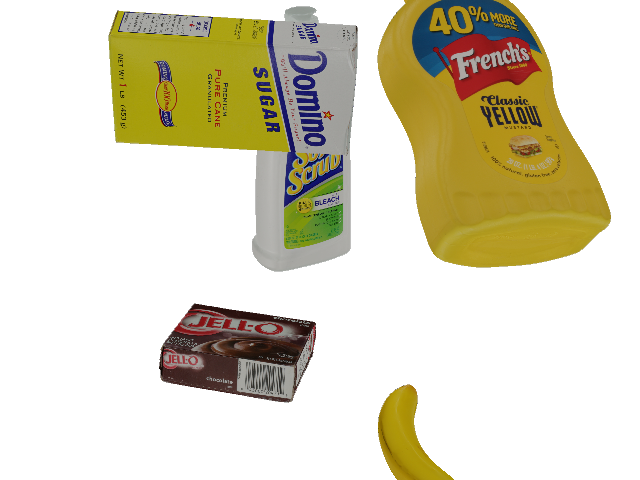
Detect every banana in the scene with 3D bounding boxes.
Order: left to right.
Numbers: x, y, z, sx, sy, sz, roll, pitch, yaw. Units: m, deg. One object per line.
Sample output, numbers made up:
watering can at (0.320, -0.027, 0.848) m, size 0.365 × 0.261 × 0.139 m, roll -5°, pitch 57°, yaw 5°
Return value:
banana at (0.092, 0.204, 1.065) m, size 0.069 × 0.037 × 0.198 m, roll 10°, pitch 23°, yaw -21°

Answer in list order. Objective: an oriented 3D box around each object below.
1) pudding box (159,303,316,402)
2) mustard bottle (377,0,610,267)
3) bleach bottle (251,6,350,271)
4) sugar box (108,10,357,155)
pudding box at (-0.067, 0.092, 0.888) m, size 0.113 × 0.039 × 0.090 m, roll 10°, pitch 21°, yaw 7°
mustard bottle at (0.082, -0.081, 0.574) m, size 0.096 × 0.191 × 0.058 m, roll -3°, pitch -27°, yaw -21°
bleach bottle at (-0.022, -0.099, 1.034) m, size 0.102 × 0.251 × 0.068 m, roll -14°, pitch 30°, yaw -21°
sugar box at (-0.063, -0.114, 0.785) m, size 0.176 × 0.093 × 0.048 m, roll 4°, pitch 39°, yaw 1°
